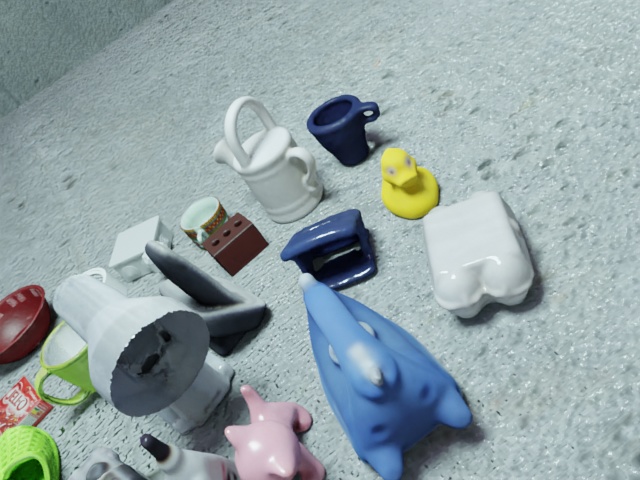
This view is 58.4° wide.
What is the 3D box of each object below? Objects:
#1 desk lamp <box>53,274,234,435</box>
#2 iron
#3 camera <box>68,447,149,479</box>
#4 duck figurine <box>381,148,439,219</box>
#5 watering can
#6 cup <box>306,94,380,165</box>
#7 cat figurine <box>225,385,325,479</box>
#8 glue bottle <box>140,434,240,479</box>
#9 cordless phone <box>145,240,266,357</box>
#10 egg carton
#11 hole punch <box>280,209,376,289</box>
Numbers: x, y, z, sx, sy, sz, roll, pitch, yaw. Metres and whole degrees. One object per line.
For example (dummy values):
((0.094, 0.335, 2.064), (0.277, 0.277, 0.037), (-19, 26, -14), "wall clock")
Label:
((-0.195, 0.130, 0.647), (0.202, 0.214, 0.118), (16, 59, 45), "desk lamp")
((0.029, 0.102, 0.575), (0.118, 0.142, 0.257), (-37, 37, -4), "iron")
((-0.222, 0.298, 0.576), (0.142, 0.101, 0.137), (11, 56, 43), "camera")
((0.109, -0.088, 0.770), (0.077, 0.086, 0.104), (-31, 37, 4), "duck figurine")
((-0.087, -0.124, 0.863), (0.172, 0.195, 0.101), (-15, 41, 23), "watering can")
((0.050, -0.168, 0.894), (0.117, 0.095, 0.092), (-10, 43, 28), "cup")
((-0.050, 0.194, 0.551), (0.067, 0.118, 0.127), (-31, 37, 3), "cat figurine")
((-0.105, 0.220, 0.517), (0.037, 0.174, 0.078), (-33, 37, 1), "glue bottle")
((-0.167, 0.051, 0.737), (0.147, 0.186, 0.094), (17, 60, 45), "cordless phone")
((0.171, 0.013, 0.629), (0.107, 0.070, 0.150), (-21, 39, 16), "egg carton")
((0.007, 0.003, 0.741), (0.108, 0.091, 0.101), (-22, 39, 14), "hole punch")
